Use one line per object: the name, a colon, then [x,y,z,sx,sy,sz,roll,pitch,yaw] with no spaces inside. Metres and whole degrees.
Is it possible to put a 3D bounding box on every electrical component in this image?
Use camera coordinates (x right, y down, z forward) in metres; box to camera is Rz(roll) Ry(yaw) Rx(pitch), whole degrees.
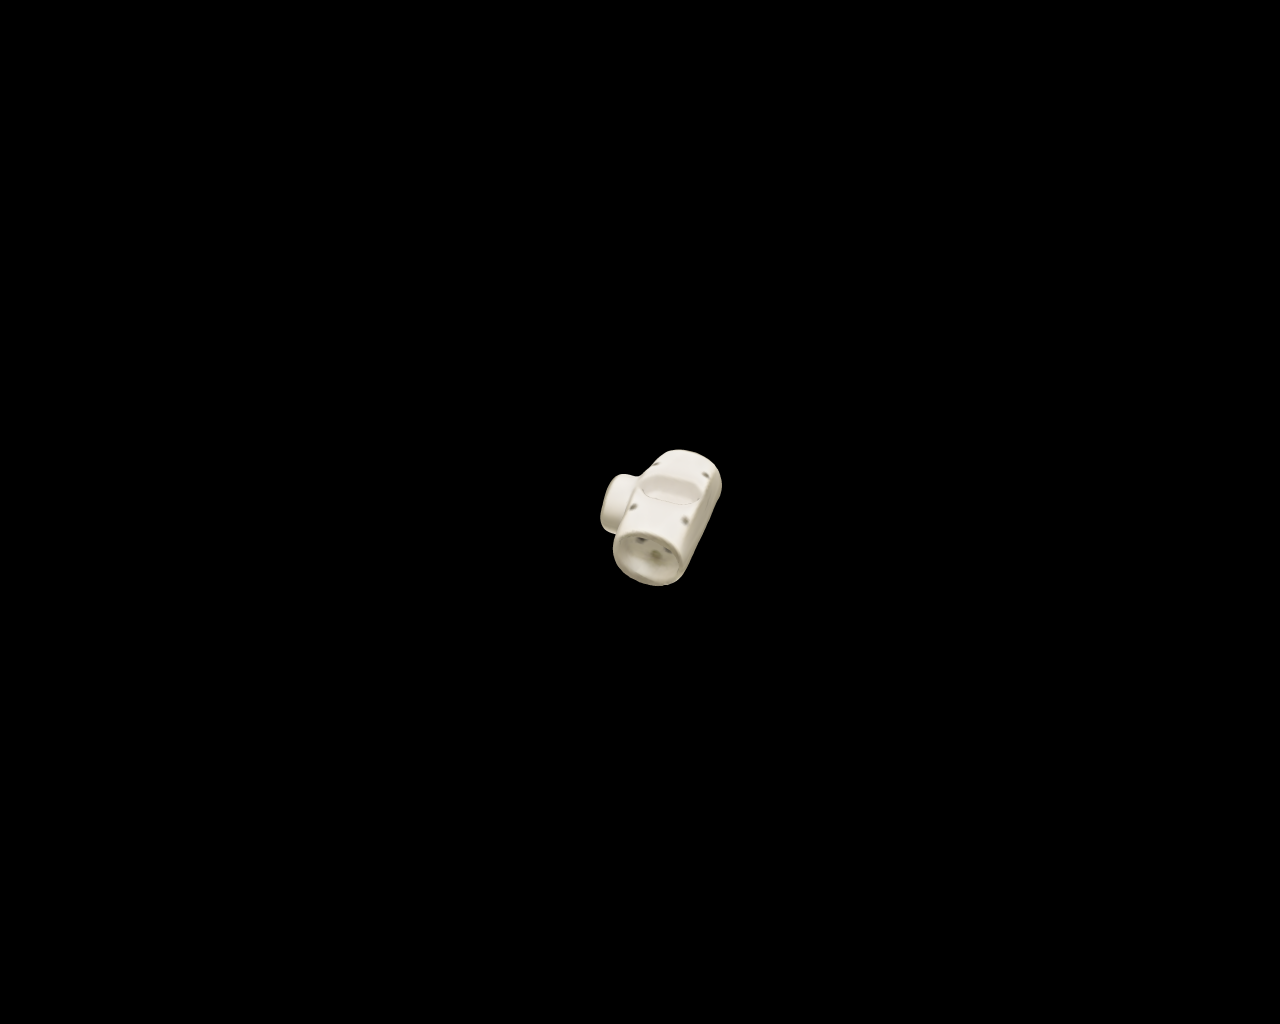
electrical component: [0.001,-0.003,0.650,0.079,0.043,0.077,15,47,15]
